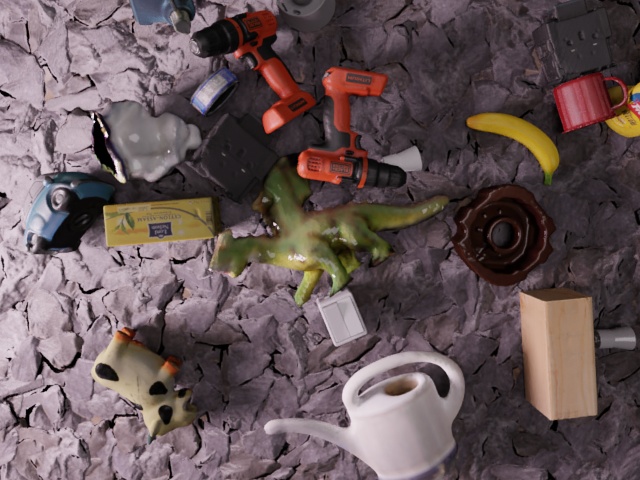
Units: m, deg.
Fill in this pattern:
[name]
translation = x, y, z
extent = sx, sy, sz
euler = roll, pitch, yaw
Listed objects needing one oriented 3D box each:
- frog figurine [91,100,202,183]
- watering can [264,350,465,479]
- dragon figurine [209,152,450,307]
[frog figurine]
translation = -0.285, -0.167, 0.850
extent = 0.161, 0.137, 0.121
euler = -27, 178, -38
[watering can]
translation = 0.099, 0.327, 0.890
extent = 0.348, 0.223, 0.104
euler = -23, -174, -3
[dragon figurine]
translation = 0.003, -0.044, 0.872
extent = 0.243, 0.414, 0.121
euler = 55, 164, 1
